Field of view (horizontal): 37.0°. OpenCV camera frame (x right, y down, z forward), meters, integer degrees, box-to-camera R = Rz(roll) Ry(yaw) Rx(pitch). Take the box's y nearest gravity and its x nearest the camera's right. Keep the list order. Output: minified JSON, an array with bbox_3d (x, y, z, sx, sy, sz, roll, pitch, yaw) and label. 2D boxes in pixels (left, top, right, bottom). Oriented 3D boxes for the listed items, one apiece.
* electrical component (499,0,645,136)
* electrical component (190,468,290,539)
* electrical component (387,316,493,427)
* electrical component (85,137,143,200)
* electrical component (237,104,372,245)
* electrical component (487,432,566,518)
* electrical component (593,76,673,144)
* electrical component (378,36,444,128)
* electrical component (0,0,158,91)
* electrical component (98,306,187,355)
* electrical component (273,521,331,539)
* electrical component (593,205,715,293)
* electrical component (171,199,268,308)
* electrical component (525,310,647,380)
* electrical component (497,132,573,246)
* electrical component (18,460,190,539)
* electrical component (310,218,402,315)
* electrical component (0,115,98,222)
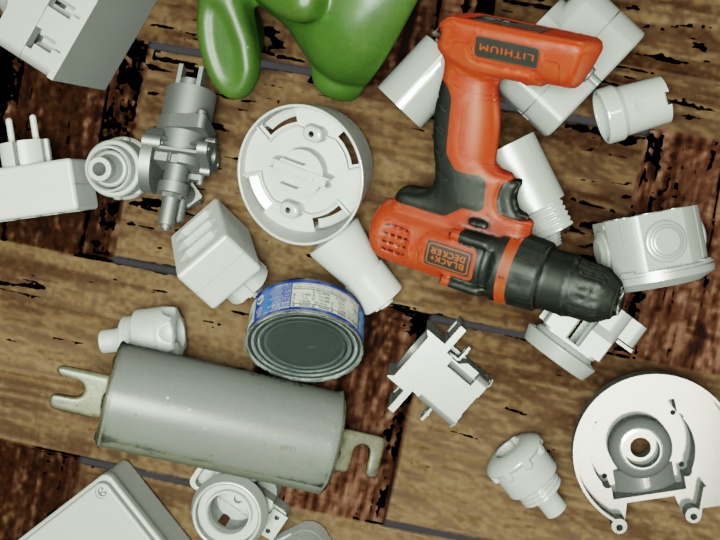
[{"bbox_3d":[0.143,-0.149,0.755,0.059,0.053,0.095,43,98,0],"label":"electrical component"},{"bbox_3d":[-0.094,0.176,0.811,0.078,0.057,0.058,34,98,1],"label":"electrical component"},{"bbox_3d":[0.059,0.077,0.794,0.064,0.042,0.081,40,99,-3],"label":"electrical component"},{"bbox_3d":[-0.182,-0.074,0.791,0.048,0.062,0.048,1,96,6],"label":"electrical component"},{"bbox_3d":[-0.039,-0.071,0.774,0.099,0.064,0.099,3,105,13],"label":"electrical component"},{"bbox_3d":[0.127,0.155,0.794,0.048,0.048,0.062,-37,98,8],"label":"electrical component"},{"bbox_3d":[0.193,-0.114,0.762,0.046,0.040,0.040,-16,94,1],"label":"electrical component"},{"bbox_3d":[0.056,-0.146,0.769,0.043,0.043,0.081,44,98,0],"label":"electrical component"},{"bbox_3d":[-0.175,-0.225,0.753,0.060,0.105,0.186,33,98,2],"label":"electrical component"},{"bbox_3d":[-0.165,0.051,0.812,0.062,0.043,0.043,-7,95,8],"label":"electrical component"},{"bbox_3d":[-0.036,0.246,0.811,0.054,0.059,0.095,-29,92,8],"label":"electrical component"},{"bbox_3d":[0.203,-0.014,0.751,0.080,0.080,0.051,-11,90,7],"label":"electrical component"},{"bbox_3d":[-0.095,-0.001,0.793,0.047,0.065,0.076,-40,120,8],"label":"electrical component"},{"bbox_3d":[0.156,0.041,0.772,0.078,0.058,0.057,36,95,1],"label":"electrical component"},{"bbox_3d":[0.123,-0.053,0.772,0.043,0.043,0.081,-26,93,8],"label":"electrical component"},{"bbox_3d":[-0.195,0.222,0.826,0.109,0.056,0.108,-38,91,8],"label":"electrical component"},{"bbox_3d":[0.000,0.000,0.792,0.044,0.044,0.065,-37,96,8],"label":"electrical component"},{"bbox_3d":[-0.249,-0.077,0.806,0.083,0.047,0.075,-7,94,6],"label":"electrical component"}]
